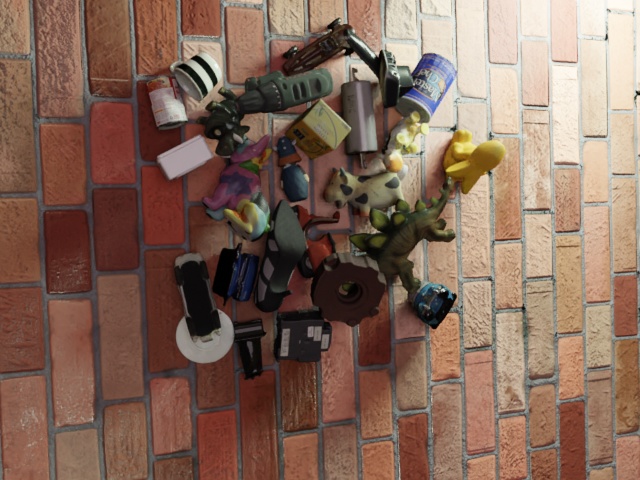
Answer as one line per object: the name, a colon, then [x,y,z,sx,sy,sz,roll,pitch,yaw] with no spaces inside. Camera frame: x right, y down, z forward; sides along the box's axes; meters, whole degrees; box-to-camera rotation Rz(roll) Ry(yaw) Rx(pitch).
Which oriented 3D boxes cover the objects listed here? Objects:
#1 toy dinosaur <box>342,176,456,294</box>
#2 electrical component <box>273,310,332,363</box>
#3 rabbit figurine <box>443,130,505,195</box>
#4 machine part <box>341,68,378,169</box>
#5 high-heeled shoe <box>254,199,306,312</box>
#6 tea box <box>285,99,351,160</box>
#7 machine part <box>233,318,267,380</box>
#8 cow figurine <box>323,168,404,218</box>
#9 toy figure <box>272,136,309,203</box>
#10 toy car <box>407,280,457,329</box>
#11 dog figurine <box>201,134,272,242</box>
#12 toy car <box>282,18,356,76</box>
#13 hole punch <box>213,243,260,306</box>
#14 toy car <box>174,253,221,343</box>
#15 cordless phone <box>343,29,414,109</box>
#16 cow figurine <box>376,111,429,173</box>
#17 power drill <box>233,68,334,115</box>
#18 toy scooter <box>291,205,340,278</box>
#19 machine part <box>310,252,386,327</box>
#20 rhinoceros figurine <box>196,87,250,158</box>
toy dinosaur: [0.165,0.034,1.295,0.198,0.105,0.471,33,96,-24]
electrical component: [-0.039,0.226,1.264,0.134,0.058,0.114,3,109,-16]
rabbit figurine: [0.379,-0.201,1.335,0.121,0.173,0.162,47,74,-16]
machine part: [0.094,-0.292,1.297,0.079,0.079,0.243,-6,94,-16]
high-heeled shoe: [-0.107,0.040,1.240,0.086,0.145,0.248,9,73,-36]
tea box: [-0.009,-0.246,1.220,0.098,0.170,0.068,41,81,-12]
machine part: [-0.161,0.255,1.253,0.084,0.039,0.138,-5,91,-22]
cow figurine: [0.103,-0.122,1.301,0.195,0.085,0.127,-12,100,-14]
toy figure: [-0.069,-0.166,1.263,0.064,0.058,0.154,-14,90,-22]
toy car: [0.268,0.150,1.340,0.103,0.161,0.109,32,90,29]
dog figurine: [-0.155,-0.127,1.205,0.192,0.108,0.219,32,77,11]
toy car: [0.003,-0.451,1.282,0.202,0.053,0.089,-35,104,-14]
hole punch: [-0.178,0.080,1.209,0.092,0.116,0.142,18,87,-24]
toy car: [-0.274,0.128,1.200,0.073,0.056,0.201,-14,86,-15]
cordless phone: [0.126,-0.410,1.253,0.184,0.147,0.089,36,123,-28]
cow figurine: [0.188,-0.228,1.305,0.068,0.098,0.167,42,67,-20]
power drill: [-0.101,-0.323,1.168,0.232,0.207,0.085,-20,107,-17]
toy scooter: [-0.003,-0.004,1.277,0.135,0.075,0.183,-17,91,-15]
machine part: [0.065,0.114,1.234,0.179,0.056,0.179,-2,114,-5]
rhinoceros figurine: [-0.206,-0.251,1.171,0.112,0.190,0.073,34,123,-27]
